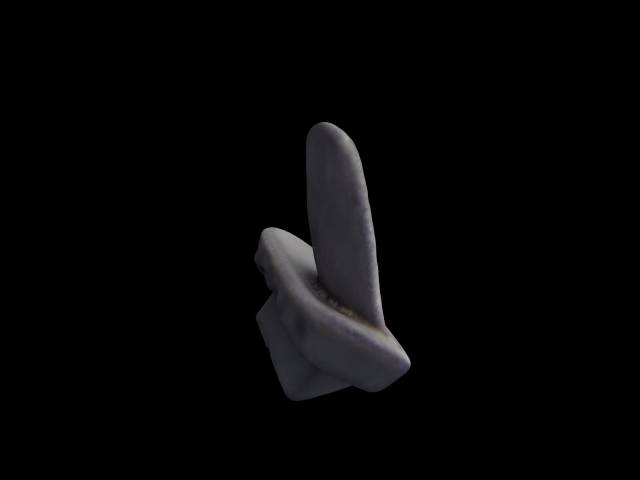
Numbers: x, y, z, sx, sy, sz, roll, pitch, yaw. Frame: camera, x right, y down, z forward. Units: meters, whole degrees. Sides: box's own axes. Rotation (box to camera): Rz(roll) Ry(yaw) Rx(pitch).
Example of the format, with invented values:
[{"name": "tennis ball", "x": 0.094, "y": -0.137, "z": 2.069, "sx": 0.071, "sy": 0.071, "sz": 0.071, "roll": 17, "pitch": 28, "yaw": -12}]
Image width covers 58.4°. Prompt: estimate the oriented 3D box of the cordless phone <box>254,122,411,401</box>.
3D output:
[{"name": "cordless phone", "x": 0.004, "y": 0.001, "z": 0.400, "sx": 0.094, "sy": 0.185, "sz": 0.147, "roll": -10, "pitch": 28, "yaw": -20}]
